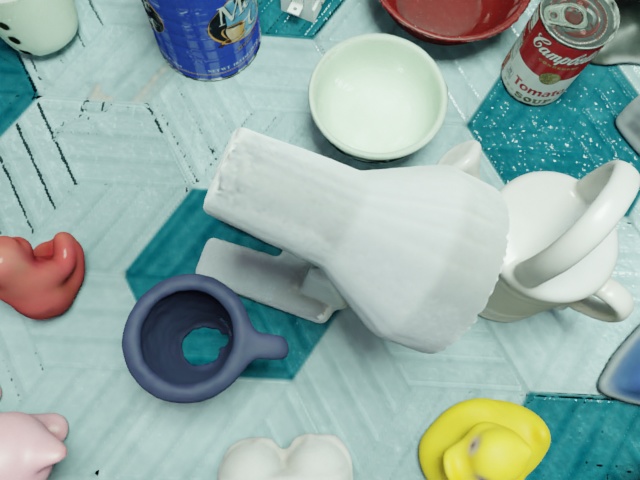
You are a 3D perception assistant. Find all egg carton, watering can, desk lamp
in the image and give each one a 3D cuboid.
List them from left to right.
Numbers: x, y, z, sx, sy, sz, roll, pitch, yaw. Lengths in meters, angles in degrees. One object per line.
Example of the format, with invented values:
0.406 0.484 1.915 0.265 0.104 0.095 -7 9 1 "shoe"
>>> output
-0.025 0.223 0.424 0.107 0.069 0.150 -4 75 -4 "egg carton"
0.004 0.001 0.410 0.203 0.213 0.118 18 75 2 "desk lamp"
0.160 -0.003 0.430 0.173 0.194 0.101 20 75 3 "watering can"

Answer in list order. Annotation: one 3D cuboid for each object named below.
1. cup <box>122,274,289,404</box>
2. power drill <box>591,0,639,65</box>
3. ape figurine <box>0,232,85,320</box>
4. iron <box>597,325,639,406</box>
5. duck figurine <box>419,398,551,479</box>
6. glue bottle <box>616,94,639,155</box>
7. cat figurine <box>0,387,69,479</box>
-0.082 0.080 0.446 0.117 0.095 0.092 6 75 -1 "cup"
0.312 -0.240 0.494 0.229 0.208 0.075 -2 75 -3 "power drill"
-0.234 0.023 0.455 0.078 0.092 0.076 -6 75 -4 "ape figurine"
0.365 0.075 0.447 0.258 0.141 0.118 -18 77 -8 "iron"
0.133 0.162 0.440 0.104 0.086 0.077 -14 76 -7 "duck figurine"
0.324 -0.119 0.480 0.037 0.173 0.078 -33 79 -10 "glue bottle"
-0.239 0.147 0.408 0.127 0.118 0.067 21 75 3 "cat figurine"
